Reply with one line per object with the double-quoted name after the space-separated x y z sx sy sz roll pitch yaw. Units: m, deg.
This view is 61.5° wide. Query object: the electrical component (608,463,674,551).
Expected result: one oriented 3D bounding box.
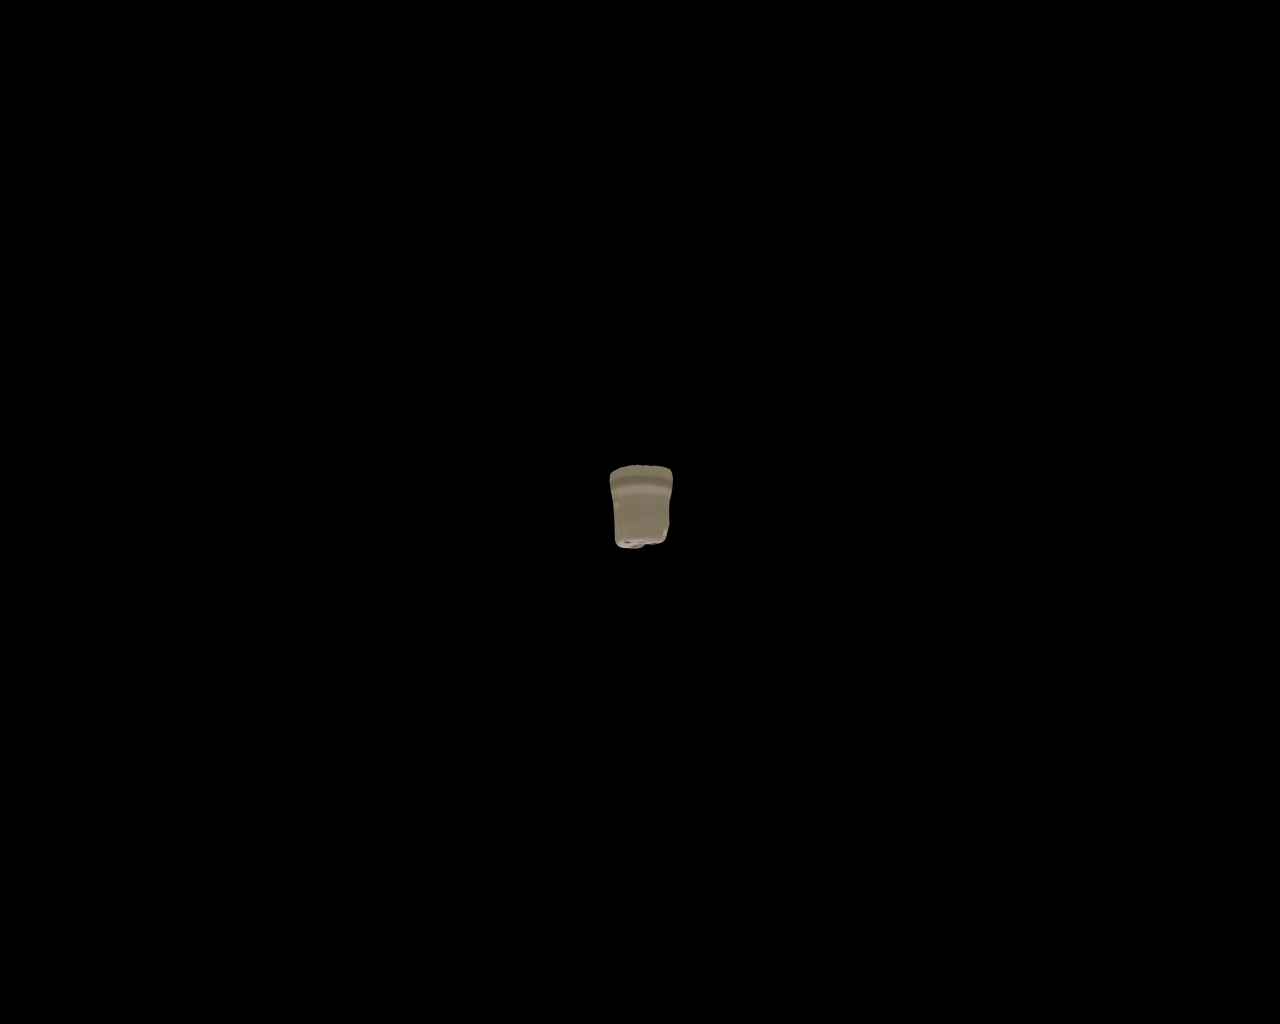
0.001 -0.003 0.650 0.040 0.046 0.040 0 -14 0 "electrical component"
